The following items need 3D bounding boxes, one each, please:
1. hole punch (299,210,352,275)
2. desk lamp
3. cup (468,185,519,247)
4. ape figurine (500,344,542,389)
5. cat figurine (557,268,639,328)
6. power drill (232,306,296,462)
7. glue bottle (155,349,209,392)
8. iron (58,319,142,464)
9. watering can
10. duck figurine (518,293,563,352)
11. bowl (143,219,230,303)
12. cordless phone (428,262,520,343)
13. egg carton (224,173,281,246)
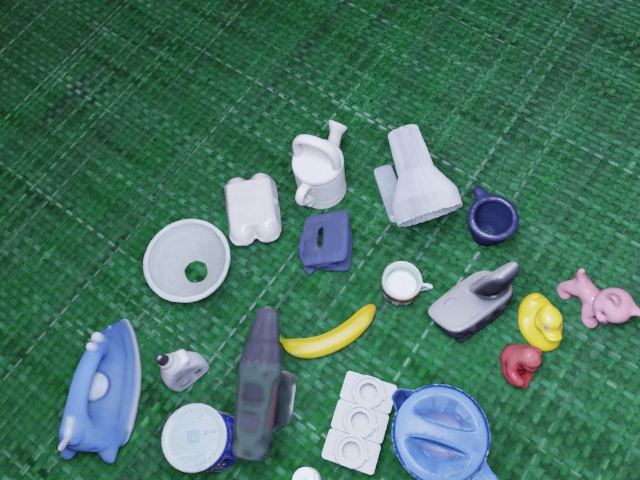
[{"bbox_3d":[0.010,0.004,1.093,0.101,0.091,0.108,1,68,5],"label":"hole punch"},{"bbox_3d":[0.170,-0.102,1.058,0.118,0.214,0.203,-17,68,-2],"label":"desk lamp"},{"bbox_3d":[0.314,-0.037,1.085,0.091,0.095,0.117,-20,68,-4],"label":"cup"},{"bbox_3d":[0.352,0.209,0.985,0.078,0.092,0.076,-31,69,-8],"label":"ape figurine"},{"bbox_3d":[0.493,0.102,1.004,0.067,0.118,0.127,-35,70,-9],"label":"cat figurine"},{"bbox_3d":[-0.091,0.243,0.942,0.075,0.208,0.229,4,69,6],"label":"power drill"},{"bbox_3d":[-0.246,0.217,0.983,0.078,0.173,0.037,-36,70,-10],"label":"glue bottle"},{"bbox_3d":[-0.391,0.249,0.998,0.118,0.141,0.258,2,68,5],"label":"iron"},{"bbox_3d":[-0.002,-0.151,1.100,0.101,0.194,0.173,3,68,6],"label":"watering can"},{"bbox_3d":[0.397,0.139,1.013,0.077,0.086,0.104,-11,68,0],"label":"duck figurine"},{"bbox_3d":[-0.248,0.048,1.104,0.167,0.075,0.167,-1,68,4],"label":"bowl"},{"bbox_3d":[0.268,0.096,0.986,0.148,0.185,0.094,-37,70,-10],"label":"cordless phone"},{"bbox_3d":[-0.133,-0.061,1.141,0.107,0.069,0.150,-11,68,0],"label":"egg carton"}]
